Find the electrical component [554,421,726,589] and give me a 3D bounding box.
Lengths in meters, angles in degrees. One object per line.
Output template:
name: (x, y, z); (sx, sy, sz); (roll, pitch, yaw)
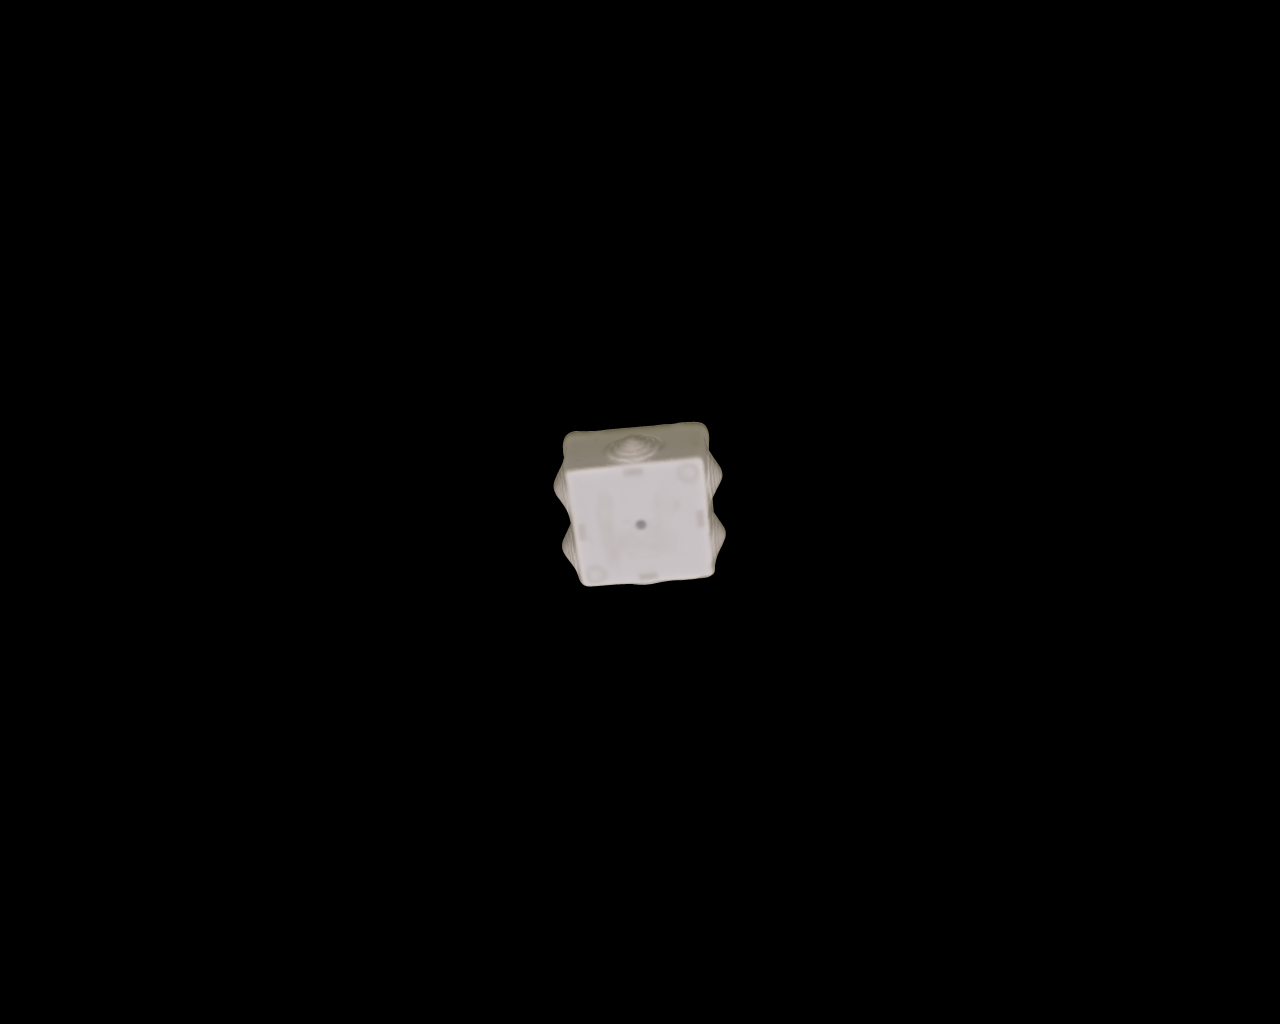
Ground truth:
electrical component: (0.001, -0.003, 0.650); (0.100, 0.099, 0.048); (-4, 28, 2)
